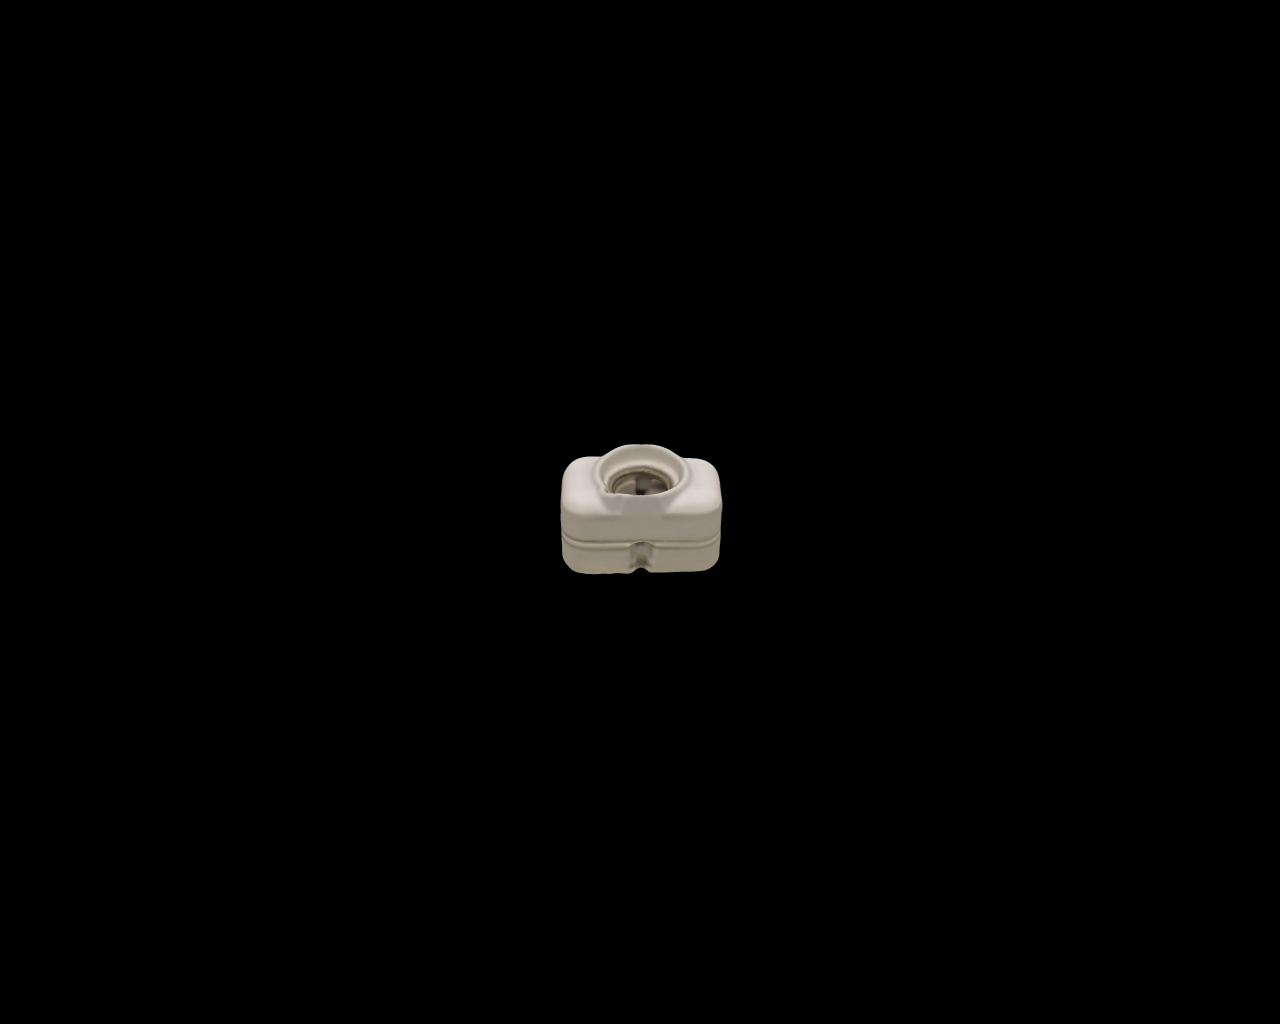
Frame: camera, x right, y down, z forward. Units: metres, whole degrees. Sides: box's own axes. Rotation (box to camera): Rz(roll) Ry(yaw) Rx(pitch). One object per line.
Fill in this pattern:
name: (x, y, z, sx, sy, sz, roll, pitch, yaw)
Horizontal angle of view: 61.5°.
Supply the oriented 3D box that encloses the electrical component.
electrical component: (0.001, -0.003, 0.650, 0.095, 0.059, 0.054, 0, 39, 0)
